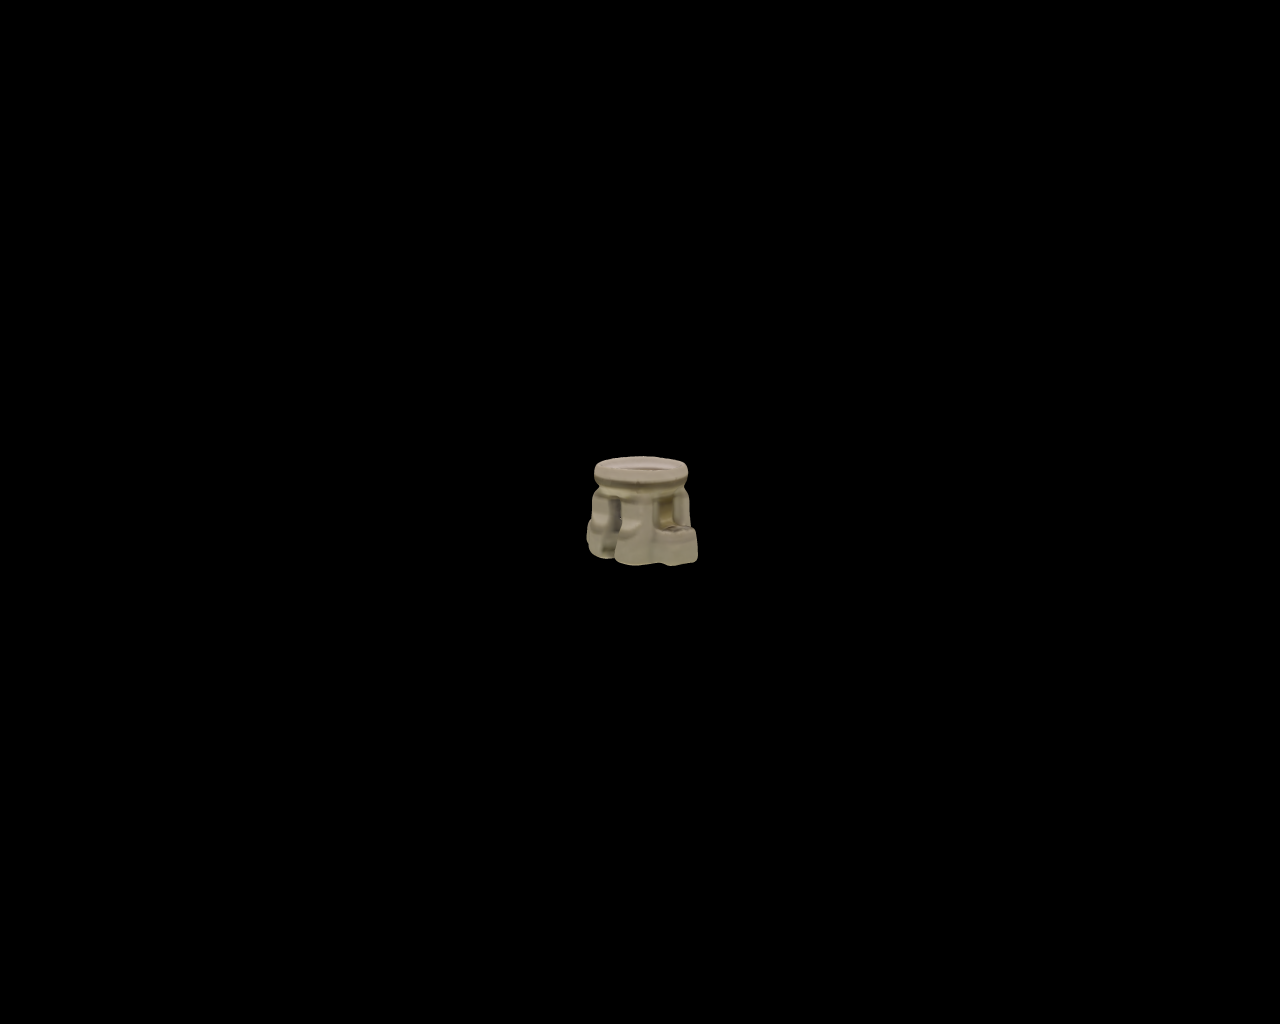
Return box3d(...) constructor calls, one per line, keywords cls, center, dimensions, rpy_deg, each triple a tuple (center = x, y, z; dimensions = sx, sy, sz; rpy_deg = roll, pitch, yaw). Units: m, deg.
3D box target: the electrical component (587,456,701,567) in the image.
box3d(cls="electrical component", center=(0.001, -0.003, 0.650), dimensions=(0.058, 0.057, 0.078), rpy_deg=(-10, 15, -42))
